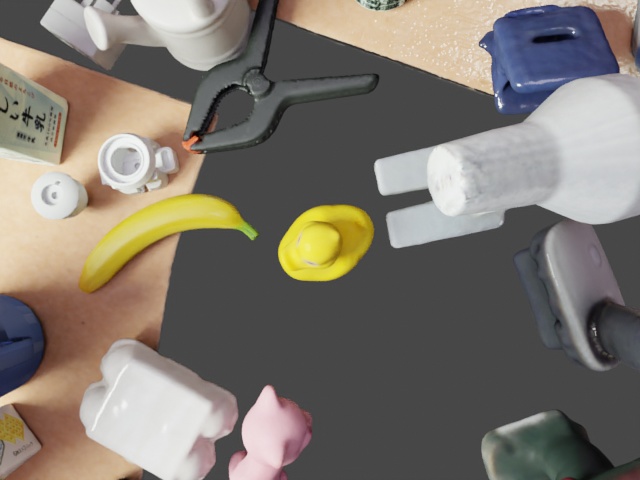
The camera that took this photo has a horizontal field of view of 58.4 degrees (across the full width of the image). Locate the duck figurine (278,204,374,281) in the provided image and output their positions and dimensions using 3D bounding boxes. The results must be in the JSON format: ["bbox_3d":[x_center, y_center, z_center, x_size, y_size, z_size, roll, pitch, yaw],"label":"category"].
[{"bbox_3d":[0.005,0.002,0.571,0.104,0.086,0.077,-26,88,1],"label":"duck figurine"}]

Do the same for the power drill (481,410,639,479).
[{"bbox_3d":[0.215,0.223,0.500,0.229,0.208,0.076,-21,88,1],"label":"power drill"}]

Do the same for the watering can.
[{"bbox_3d":[-0.129,-0.229,0.526,0.101,0.194,0.173,36,90,2],"label":"watering can"}]

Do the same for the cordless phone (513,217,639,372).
[{"bbox_3d":[0.257,0.050,0.515,0.094,0.185,0.148,-23,88,1],"label":"cordless phone"}]

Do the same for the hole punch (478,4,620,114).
[{"bbox_3d":[0.225,-0.186,0.569,0.108,0.091,0.101,-8,88,1],"label":"hole punch"}]

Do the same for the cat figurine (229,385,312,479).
[{"bbox_3d":[-0.049,0.202,0.551,0.067,0.117,0.128,22,89,2],"label":"cat figurine"}]

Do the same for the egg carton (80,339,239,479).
[{"bbox_3d":[-0.162,0.173,0.579,0.150,0.069,0.107,28,89,2],"label":"egg carton"}]

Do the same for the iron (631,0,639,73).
[{"bbox_3d":[0.393,-0.263,0.542,0.118,0.141,0.258,7,89,2],"label":"iron"}]

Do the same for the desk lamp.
[{"bbox_3d":[0.162,-0.056,0.506,0.203,0.213,0.118,-13,88,1],"label":"desk lamp"}]
